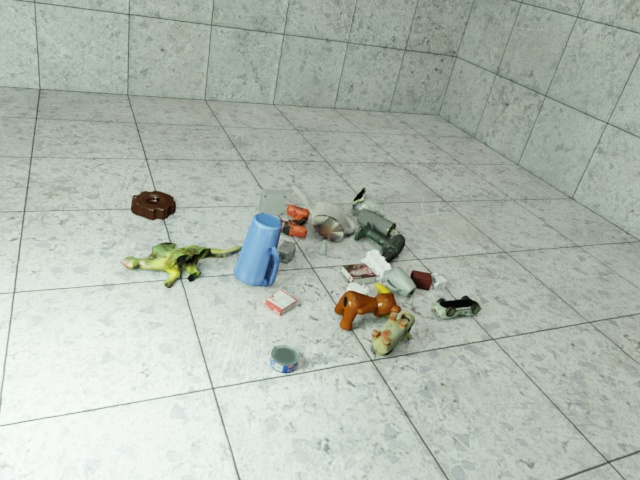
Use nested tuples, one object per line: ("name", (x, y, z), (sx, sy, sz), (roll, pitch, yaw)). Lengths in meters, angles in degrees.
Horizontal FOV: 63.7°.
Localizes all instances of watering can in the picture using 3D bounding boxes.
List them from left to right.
("watering can", (0.007, -0.114, 2.256), (0.346, 0.102, 0.229), (31, 27, -8))

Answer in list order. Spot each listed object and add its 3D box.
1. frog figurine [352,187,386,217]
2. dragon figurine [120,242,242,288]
("frog figurine", (0.237, -0.155, 2.483), (0.158, 0.122, 0.140), (44, 12, -18))
("dragon figurine", (-0.502, 0.048, 1.836), (0.245, 0.120, 0.414), (26, 30, 38))
